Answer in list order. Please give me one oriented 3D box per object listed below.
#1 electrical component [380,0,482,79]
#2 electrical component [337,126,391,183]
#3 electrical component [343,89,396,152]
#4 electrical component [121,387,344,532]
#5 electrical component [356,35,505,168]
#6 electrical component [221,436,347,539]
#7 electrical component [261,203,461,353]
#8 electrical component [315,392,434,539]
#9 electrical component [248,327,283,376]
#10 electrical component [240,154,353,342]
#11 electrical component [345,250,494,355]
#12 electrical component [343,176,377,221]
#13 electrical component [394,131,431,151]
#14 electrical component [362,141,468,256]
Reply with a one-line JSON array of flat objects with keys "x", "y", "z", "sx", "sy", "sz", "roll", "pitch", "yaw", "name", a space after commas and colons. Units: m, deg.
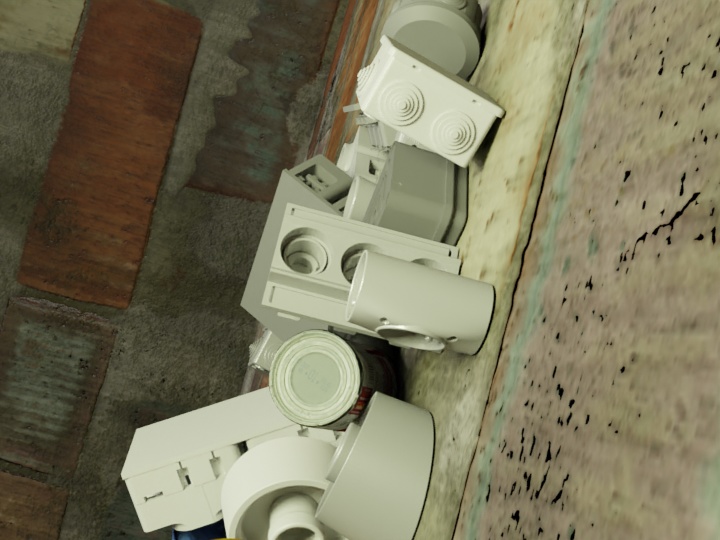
[{"x": 0.060, "y": -0.192, "z": 0.871, "sx": 0.080, "sy": 0.080, "sz": 0.051, "roll": 115, "pitch": 173, "yaw": -49, "name": "electrical component"}, {"x": -0.010, "y": -0.047, "z": 1.148, "sx": 0.105, "sy": 0.060, "sz": 0.186, "roll": -85, "pitch": 13, "yaw": -53, "name": "electrical component"}, {"x": 0.030, "y": -0.149, "z": 1.027, "sx": 0.121, "sy": 0.079, "sz": 0.063, "roll": -127, "pitch": 24, "yaw": -81, "name": "electrical component"}, {"x": -0.089, "y": 0.145, "z": 0.876, "sx": 0.105, "sy": 0.186, "sz": 0.060, "roll": -116, "pitch": 8, "yaw": -78, "name": "electrical component"}, {"x": 0.045, "y": -0.118, "z": 0.752, "sx": 0.048, "sy": 0.100, "sz": 0.099, "roll": -59, "pitch": 11, "yaw": 14, "name": "electrical component"}, {"x": -0.048, "y": 0.184, "z": 0.791, "sx": 0.060, "sy": 0.108, "sz": 0.108, "roll": -106, "pitch": 32, "yaw": -64, "name": "electrical component"}, {"x": -0.001, "y": 0.010, "z": 0.730, "sx": 0.063, "sy": 0.121, "sz": 0.078, "roll": 114, "pitch": 170, "yaw": -61, "name": "electrical component"}, {"x": 0.014, "y": 0.131, "z": 0.690, "sx": 0.099, "sy": 0.064, "sz": 0.099, "roll": -64, "pitch": -1, "yaw": -3, "name": "electrical component"}, {"x": -0.071, "y": 0.100, "z": 1.154, "sx": 0.048, "sy": 0.100, "sz": 0.100, "roll": -63, "pitch": 5, "yaw": -11, "name": "electrical component"}, {"x": -0.040, "y": -0.009, "z": 1.056, "sx": 0.060, "sy": 0.105, "sz": 0.186, "roll": -34, "pitch": -24, "yaw": -43, "name": "electrical component"}, {"x": 0.031, "y": 0.024, "z": 0.640, "sx": 0.079, "sy": 0.077, "sz": 0.044, "roll": 128, "pitch": 156, "yaw": -73, "name": "electrical component"}, {"x": 0.022, "y": -0.049, "z": 0.893, "sx": 0.044, "sy": 0.065, "sz": 0.044, "roll": -165, "pitch": 90, "yaw": -82, "name": "electrical component"}, {"x": 0.051, "y": -0.100, "z": 0.872, "sx": 0.079, "sy": 0.043, "sz": 0.077, "roll": -96, "pitch": 23, "yaw": -71, "name": "electrical component"}, {"x": 0.035, "y": -0.028, "z": 0.794, "sx": 0.078, "sy": 0.057, "sz": 0.113, "roll": -83, "pitch": 11, "yaw": -49, "name": "electrical component"}]
